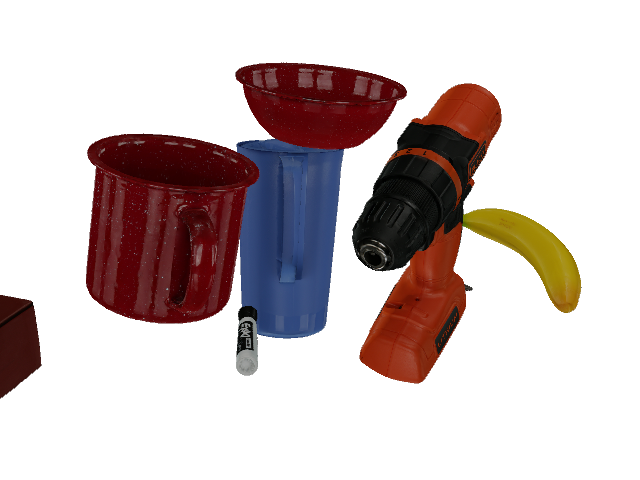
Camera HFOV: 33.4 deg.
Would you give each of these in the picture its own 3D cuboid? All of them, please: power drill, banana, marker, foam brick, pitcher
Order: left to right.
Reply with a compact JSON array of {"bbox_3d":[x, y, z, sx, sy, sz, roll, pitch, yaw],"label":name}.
[{"bbox_3d":[-0.233,0.076,0.715,0.053,0.051,0.078,9,28,24],"label":"foam brick"},{"bbox_3d":[-0.066,0.088,0.967,0.020,0.020,0.121,0,18,-3],"label":"marker"},{"bbox_3d":[-0.041,-0.003,1.331,0.145,0.243,0.148,11,14,39],"label":"pitcher"},{"bbox_3d":[0.068,0.008,0.728,0.057,0.188,0.184,21,44,18],"label":"power drill"},{"bbox_3d":[0.206,0.012,1.067,0.069,0.037,0.198,-34,37,-13],"label":"banana"}]

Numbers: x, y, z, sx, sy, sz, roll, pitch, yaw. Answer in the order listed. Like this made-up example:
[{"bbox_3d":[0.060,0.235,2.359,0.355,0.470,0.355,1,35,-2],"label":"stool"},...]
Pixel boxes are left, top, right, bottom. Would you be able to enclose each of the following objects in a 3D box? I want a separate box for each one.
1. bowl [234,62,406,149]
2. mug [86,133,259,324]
[{"bbox_3d":[-0.002,-0.124,1.004,0.162,0.055,0.162,6,20,-2],"label":"bowl"},{"bbox_3d":[-0.080,-0.002,0.578,0.093,0.081,0.117,-1,23,-27],"label":"mug"}]
